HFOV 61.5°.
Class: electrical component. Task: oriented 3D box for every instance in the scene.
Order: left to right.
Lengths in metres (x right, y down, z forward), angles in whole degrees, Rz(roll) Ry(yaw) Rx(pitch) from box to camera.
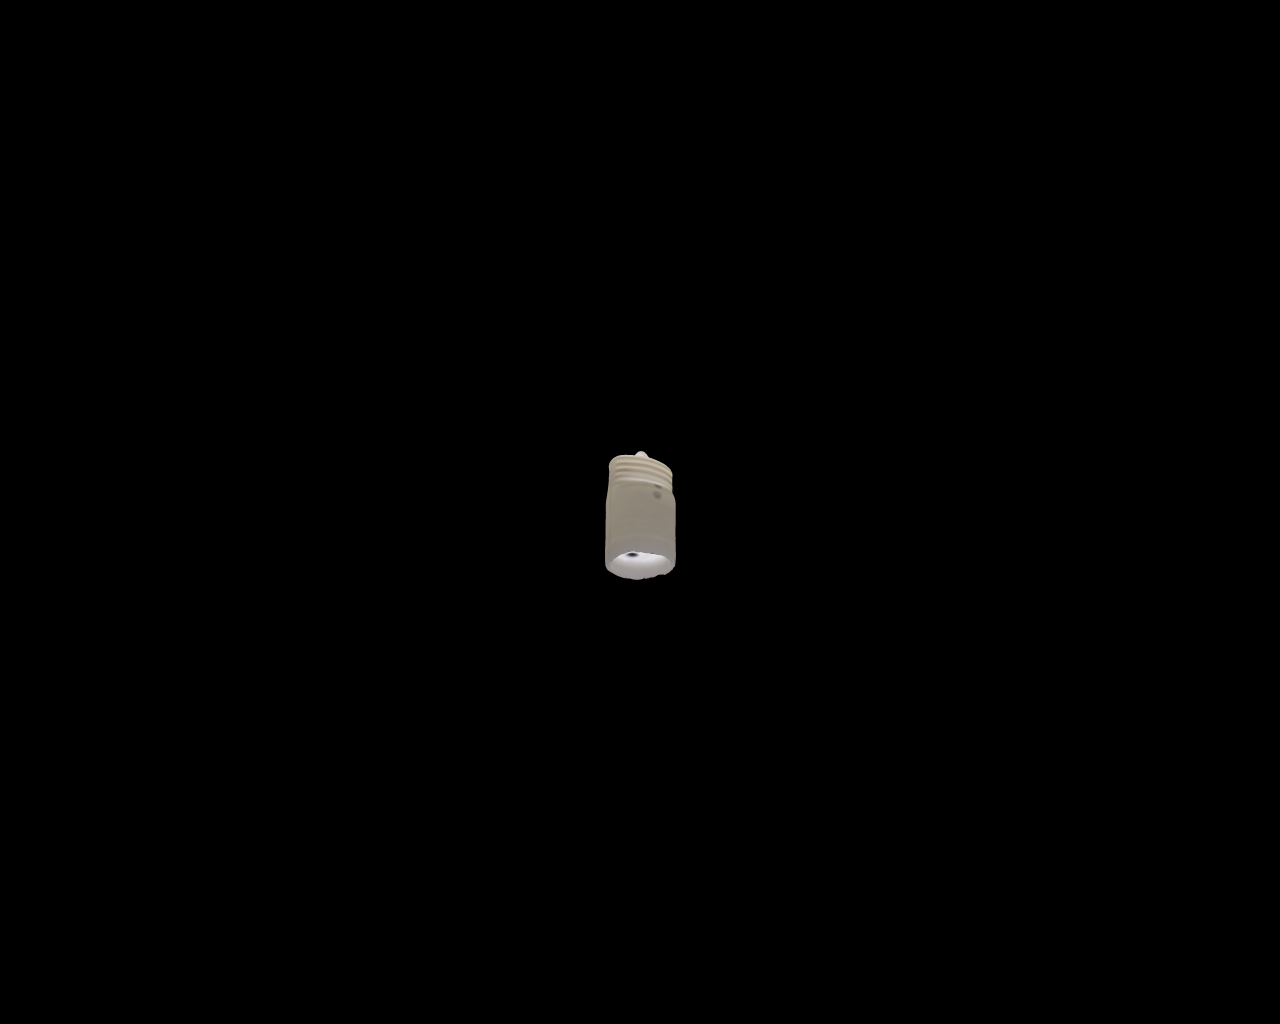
[{"bbox_3d":[0.001,-0.003,0.650,0.043,0.081,0.043,0,-27,0],"label":"electrical component"}]
